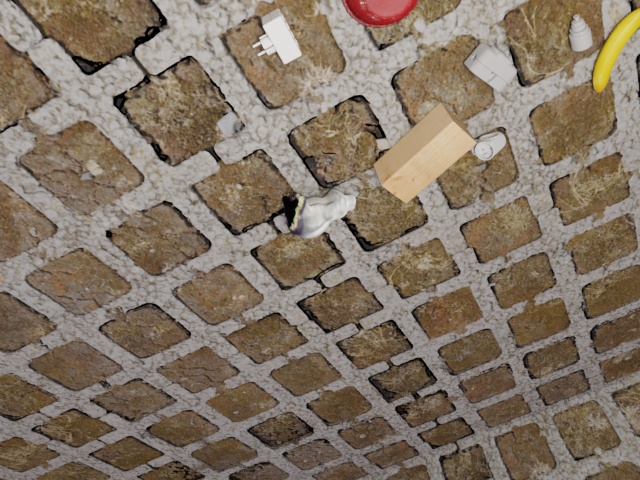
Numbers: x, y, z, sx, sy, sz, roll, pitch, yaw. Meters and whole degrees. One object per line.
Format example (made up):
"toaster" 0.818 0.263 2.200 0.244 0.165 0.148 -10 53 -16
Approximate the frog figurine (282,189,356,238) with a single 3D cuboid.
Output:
"frog figurine" 0.004 -0.061 1.206 0.159 0.124 0.136 4 164 -26
